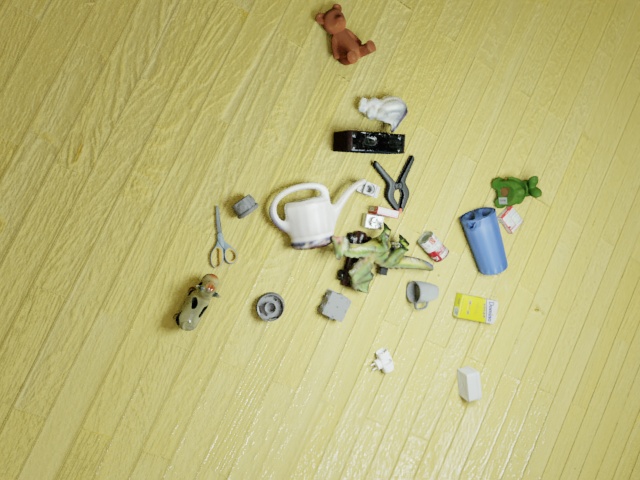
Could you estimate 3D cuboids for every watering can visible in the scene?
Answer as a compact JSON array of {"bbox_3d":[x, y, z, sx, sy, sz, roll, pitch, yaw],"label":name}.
[{"bbox_3d":[0.005,-0.087,1.726,0.348,0.104,0.223,-11,98,-12],"label":"watering can"}]

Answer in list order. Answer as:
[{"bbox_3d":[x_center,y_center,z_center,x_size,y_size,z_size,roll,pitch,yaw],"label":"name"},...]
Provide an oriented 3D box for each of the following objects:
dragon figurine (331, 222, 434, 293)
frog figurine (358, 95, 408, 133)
[{"bbox_3d":[0.202,0.084,1.781,0.405,0.124,0.241,37,104,-29],"label":"dragon figurine"},{"bbox_3d":[0.218,-0.457,1.782,0.159,0.120,0.140,36,50,-10],"label":"frog figurine"}]
